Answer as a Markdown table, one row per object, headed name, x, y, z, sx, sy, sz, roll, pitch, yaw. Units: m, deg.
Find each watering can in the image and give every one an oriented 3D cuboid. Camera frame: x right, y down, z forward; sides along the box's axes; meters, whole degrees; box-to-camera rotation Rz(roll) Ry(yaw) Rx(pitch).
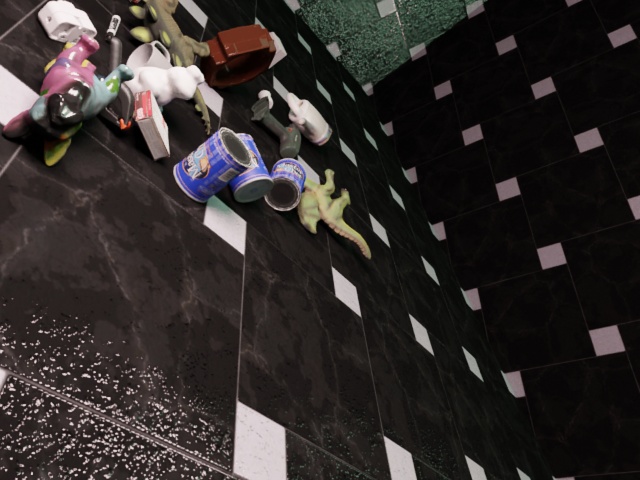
| name | x | y | z | sx | sy | sz | roll | pitch | yaw |
| --- | --- | --- | --- | --- | --- | --- | --- | --- | --- |
| watering can | -0.045 | -0.448 | 1.972 | 0.221 | 0.103 | 0.355 | 44 | 16 | -31 |

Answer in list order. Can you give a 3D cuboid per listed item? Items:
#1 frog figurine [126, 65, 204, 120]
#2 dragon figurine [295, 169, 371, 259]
| name | x | y | z | sx | sy | sz | roll | pitch | yaw |
| --- | --- | --- | --- | --- | --- | --- | --- | --- | --- |
| frog figurine | -0.340 | -0.339 | 1.112 | 0.123 | 0.158 | 0.138 | 57 | 20 | 5 |
| dragon figurine | 0.005 | -0.081 | 1.615 | 0.412 | 0.120 | 0.246 | 56 | 37 | 5 |
